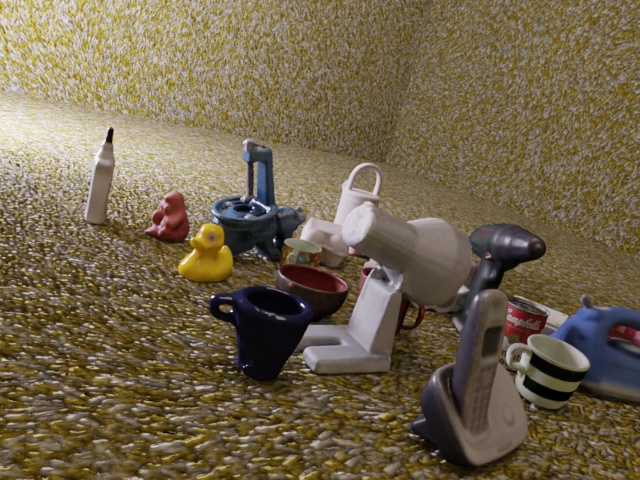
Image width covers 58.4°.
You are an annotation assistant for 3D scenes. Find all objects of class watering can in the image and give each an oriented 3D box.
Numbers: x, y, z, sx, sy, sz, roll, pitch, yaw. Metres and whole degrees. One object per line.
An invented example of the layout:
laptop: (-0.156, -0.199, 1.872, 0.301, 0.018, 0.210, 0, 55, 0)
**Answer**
watering can: (0.098, -0.105, 1.468, 0.101, 0.194, 0.172, 2, 19, -43)

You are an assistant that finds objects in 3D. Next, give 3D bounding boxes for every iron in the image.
iron: (0.497, 0.175, 0.921, 0.258, 0.141, 0.118, 13, 14, -11)

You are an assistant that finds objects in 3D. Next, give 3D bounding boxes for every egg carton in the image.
egg carton: (0.011, 0.004, 1.207, 0.107, 0.069, 0.150, 15, 14, -3)

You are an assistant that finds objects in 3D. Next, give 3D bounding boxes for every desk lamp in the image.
desk lamp: (0.083, 0.062, 0.761, 0.204, 0.213, 0.117, 6, 17, -34)

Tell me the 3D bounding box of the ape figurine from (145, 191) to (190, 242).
ape figurine: (-0.272, -0.045, 1.046, 0.076, 0.092, 0.077, 11, 15, -19)

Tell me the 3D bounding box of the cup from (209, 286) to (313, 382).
cup: (-0.074, 0.109, 0.655, 0.118, 0.095, 0.091, 11, 15, -16)

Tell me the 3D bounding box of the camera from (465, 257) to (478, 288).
camera: (0.268, 0.044, 1.267, 0.143, 0.101, 0.137, 16, 14, 2)

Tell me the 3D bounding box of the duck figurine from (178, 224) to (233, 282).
duck figurine: (-0.177, 0.015, 0.926, 0.077, 0.086, 0.105, 22, 15, 24)

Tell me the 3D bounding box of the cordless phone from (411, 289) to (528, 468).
cordless phone: (0.186, 0.142, 0.624, 0.093, 0.185, 0.148, 27, 18, 39)

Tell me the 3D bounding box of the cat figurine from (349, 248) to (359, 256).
cat figurine: (0.105, -0.024, 1.320, 0.067, 0.118, 0.127, 11, 15, -17)

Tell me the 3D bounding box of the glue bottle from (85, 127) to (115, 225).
glue bottle: (-0.392, -0.119, 1.034, 0.037, 0.173, 0.078, 9, 15, -22)

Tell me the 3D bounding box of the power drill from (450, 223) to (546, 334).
power drill: (0.300, 0.067, 0.987, 0.076, 0.208, 0.229, 13, 14, -8)

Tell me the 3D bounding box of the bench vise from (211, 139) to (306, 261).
bench vise: (-0.114, -0.076, 1.071, 0.121, 0.220, 0.208, 23, 16, 27)
